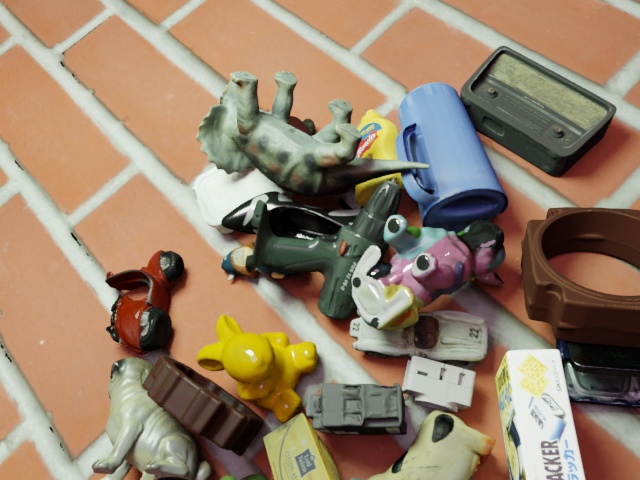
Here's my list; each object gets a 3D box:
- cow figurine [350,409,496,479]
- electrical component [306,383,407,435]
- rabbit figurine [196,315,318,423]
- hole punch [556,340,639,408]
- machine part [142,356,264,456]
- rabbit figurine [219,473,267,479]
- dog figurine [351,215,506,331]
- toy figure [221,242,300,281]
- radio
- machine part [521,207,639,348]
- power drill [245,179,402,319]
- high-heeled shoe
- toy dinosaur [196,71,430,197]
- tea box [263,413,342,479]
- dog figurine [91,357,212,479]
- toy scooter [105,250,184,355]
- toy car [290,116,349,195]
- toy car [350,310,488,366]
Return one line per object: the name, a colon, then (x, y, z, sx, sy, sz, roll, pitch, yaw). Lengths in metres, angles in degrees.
cow figurine: (0.126, 0.312, 0.701, 0.127, 0.085, 0.195, 30, 70, 29)
electrical component: (0.051, 0.234, 0.739, 0.134, 0.114, 0.058, -3, 62, 9)
rabbit figurine: (-0.090, 0.168, 0.769, 0.162, 0.173, 0.122, 27, 77, 18)
hole punch: (0.383, 0.160, 0.730, 0.142, 0.092, 0.116, 0, 37, 15)
machine part: (-0.165, 0.232, 0.757, 0.180, 0.179, 0.056, 29, 75, 23)
rabbit figurine: (-0.117, 0.392, 0.701, 0.170, 0.121, 0.159, 0, 71, 28)
dog figurine: (0.171, 0.048, 0.779, 0.191, 0.219, 0.109, -58, 47, 25)
toy figure: (-0.097, 0.032, 0.901, 0.155, 0.057, 0.064, -4, 35, 12)
radio: (0.356, -0.218, 0.911, 0.131, 0.073, 0.230, -44, 64, -10)
machine part: (0.387, 0.042, 0.735, 0.202, 0.087, 0.201, 2, 42, 15)
power drill: (-0.002, -0.002, 0.811, 0.207, 0.086, 0.231, 11, 109, -6)
high-heeled shoe: (-0.026, -0.013, 0.874, 0.249, 0.086, 0.145, -12, 41, -14)
toy dinosaur: (-0.042, -0.141, 0.849, 0.405, 0.192, 0.131, 36, 42, 18)
tea box: (-0.008, 0.316, 0.679, 0.068, 0.098, 0.170, -32, 28, -5)
dog figurine: (-0.242, 0.267, 0.805, 0.172, 0.121, 0.191, 18, 44, -18)
toy scooter: (-0.310, 0.101, 0.902, 0.135, 0.075, 0.184, 0, 62, 12)
toy car: (-0.019, -0.148, 0.960, 0.089, 0.053, 0.202, -12, 57, -38)
toy car: (0.144, 0.139, 0.796, 0.202, 0.056, 0.073, 3, 66, 13)
